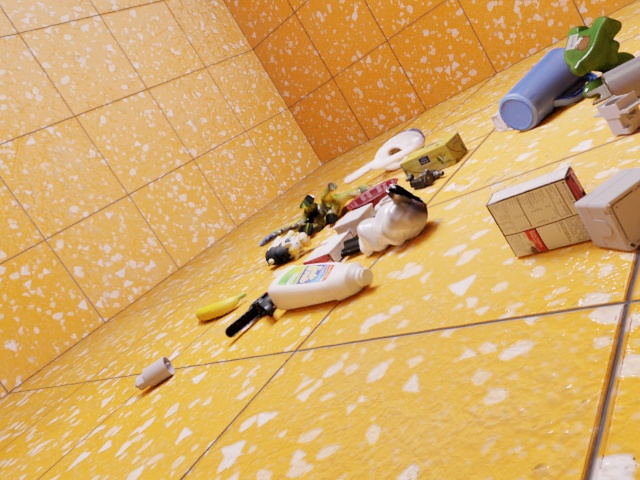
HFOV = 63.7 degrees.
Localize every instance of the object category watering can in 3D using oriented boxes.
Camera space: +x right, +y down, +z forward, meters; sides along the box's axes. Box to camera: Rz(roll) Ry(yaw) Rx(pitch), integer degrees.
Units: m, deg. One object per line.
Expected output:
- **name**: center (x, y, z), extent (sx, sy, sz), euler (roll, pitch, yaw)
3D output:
- **watering can**: center (0.254, -0.310, 1.903), extent (0.344, 0.103, 0.228), euler (-21, 15, 44)

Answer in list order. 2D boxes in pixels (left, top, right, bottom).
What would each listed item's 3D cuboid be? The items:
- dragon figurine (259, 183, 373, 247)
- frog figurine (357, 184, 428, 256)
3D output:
- **dragon figurine**: center (0.005, -0.086, 1.701), extent (0.407, 0.123, 0.243), euler (-26, -5, 18)
- **frog figurine**: center (0.145, -0.025, 1.049), extent (0.140, 0.122, 0.157), euler (-92, 24, -69)
